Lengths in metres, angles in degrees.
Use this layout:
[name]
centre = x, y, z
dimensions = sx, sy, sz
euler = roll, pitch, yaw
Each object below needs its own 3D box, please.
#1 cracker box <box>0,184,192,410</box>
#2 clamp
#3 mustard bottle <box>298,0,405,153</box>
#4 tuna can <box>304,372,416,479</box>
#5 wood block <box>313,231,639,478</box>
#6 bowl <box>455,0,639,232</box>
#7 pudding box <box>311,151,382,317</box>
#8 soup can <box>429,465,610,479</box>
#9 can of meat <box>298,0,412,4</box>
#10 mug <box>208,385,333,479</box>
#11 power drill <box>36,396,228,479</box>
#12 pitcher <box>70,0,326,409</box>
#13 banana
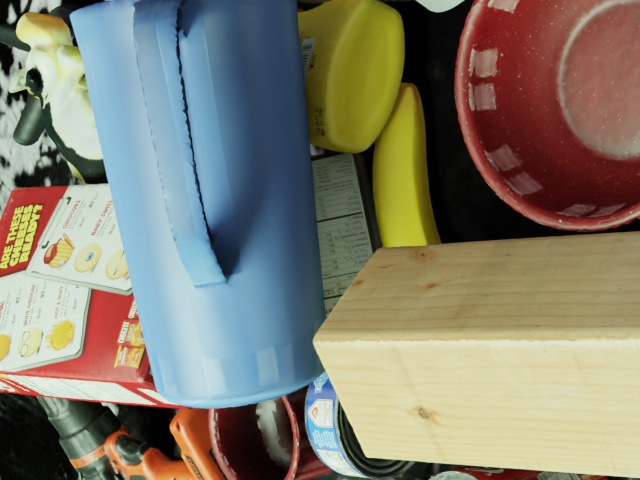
[cracker box]
centre = -0.172, 0.040, 0.827
dimensions = 0.214, 0.072, 0.164
euler = -1, 62, 34
[clamp]
centre = -0.250, -0.174, 0.982
dimensions = 0.172, 0.039, 0.120
euler = -30, 82, 37
[mustard bottle]
centre = -0.024, -0.113, 0.730
dimensions = 0.192, 0.058, 0.096
euler = 13, 91, 54
[tuna can]
centre = 0.031, 0.111, 0.690
dimensions = 0.034, 0.085, 0.086
euler = -6, 90, 48
[wood block]
centre = 0.113, 0.058, 0.552
dimensions = 0.206, 0.090, 0.091
euler = -4, 122, 36
[bowl]
centre = 0.151, -0.086, 0.568
dimensions = 0.162, 0.055, 0.162
euler = 6, 99, 45
[pudding box]
centre = -0.005, 0.001, 0.720
dimensions = 0.090, 0.039, 0.113
euler = -12, 88, 10
[soup can]
centre = 0.111, 0.153, 0.599
dimensions = 0.069, 0.102, 0.068
euler = 6, 99, 45
[can of meat]
centre = 0.015, -0.200, 0.696
dimensions = 0.102, 0.057, 0.084
euler = 10, 99, 44
[mug]
centre = -0.015, 0.115, 0.740
dimensions = 0.093, 0.081, 0.117
euler = 29, 114, 41
[power drill]
centre = -0.132, 0.167, 0.848
dimensions = 0.188, 0.057, 0.184
euler = -19, 108, 46
[pitcher]
centre = -0.065, -0.027, 0.629
dimensions = 0.145, 0.148, 0.243
euler = -1, 101, 48
[banana]
centre = 0.070, -0.002, 0.676
dimensions = 0.070, 0.037, 0.198
euler = -31, 72, 26
